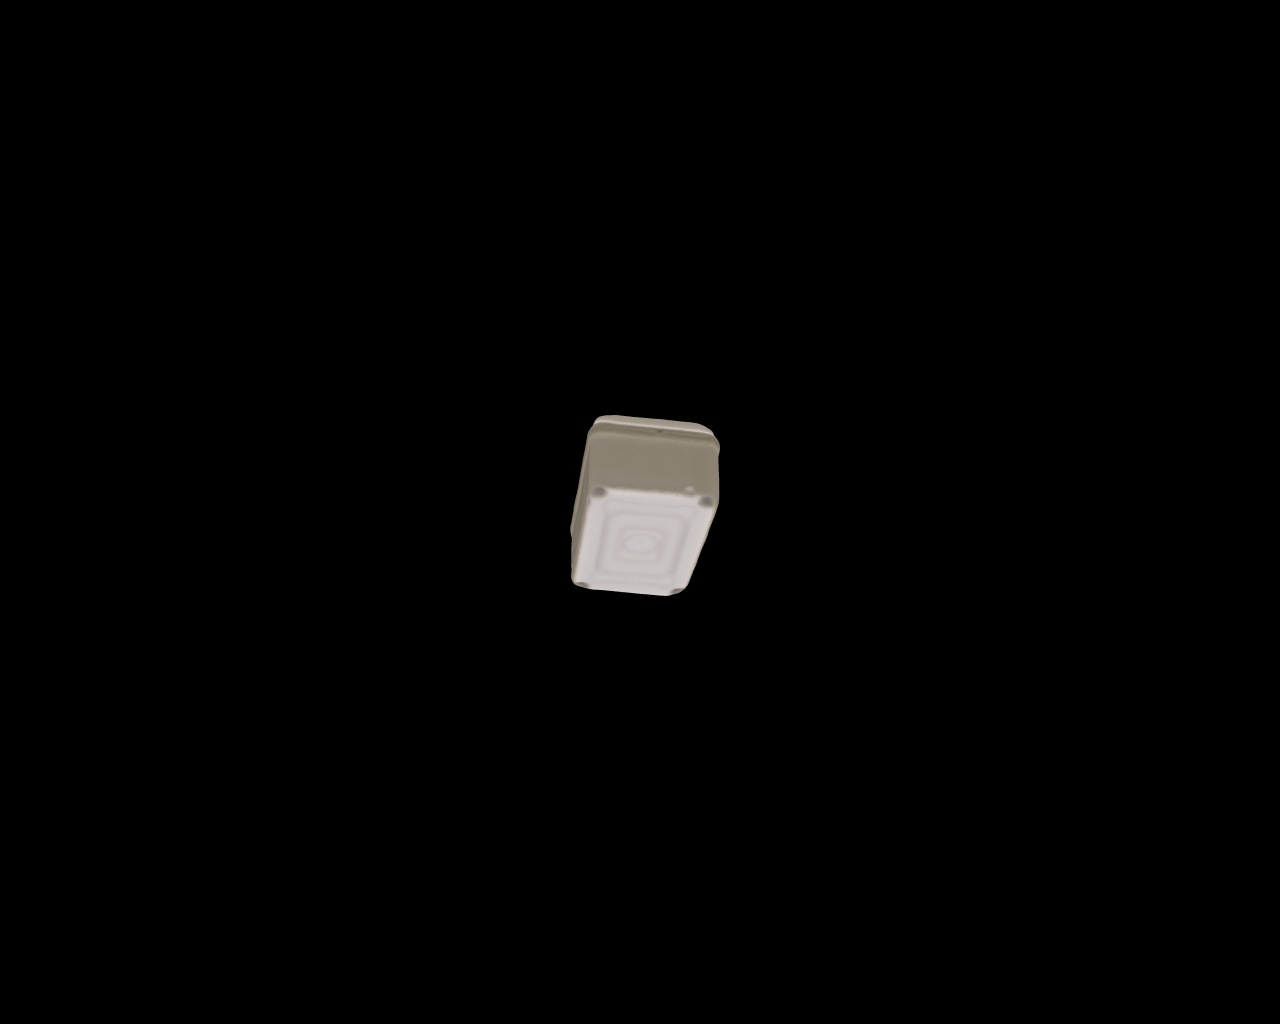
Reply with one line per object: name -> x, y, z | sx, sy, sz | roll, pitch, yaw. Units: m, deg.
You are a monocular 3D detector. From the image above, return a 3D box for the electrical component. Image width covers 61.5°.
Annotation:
electrical component -> 0.001, -0.003, 0.650 | 0.078, 0.057, 0.113 | 5, -36, -8
